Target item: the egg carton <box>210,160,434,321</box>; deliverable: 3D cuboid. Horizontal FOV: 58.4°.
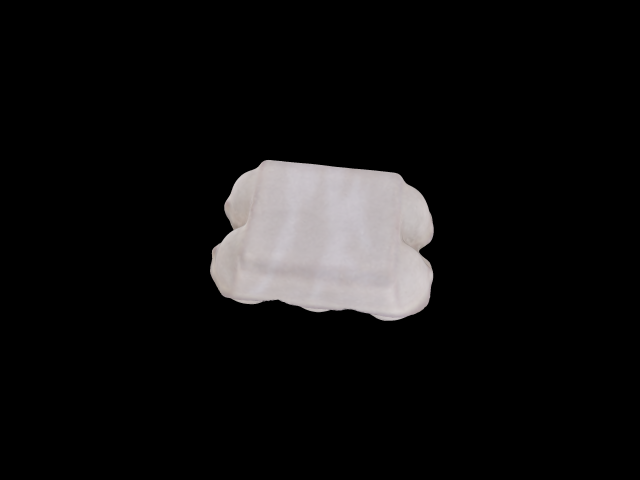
[{"bbox_3d":[0.004,0.001,0.400,0.150,0.069,0.107,5,59,3],"label":"egg carton"}]
